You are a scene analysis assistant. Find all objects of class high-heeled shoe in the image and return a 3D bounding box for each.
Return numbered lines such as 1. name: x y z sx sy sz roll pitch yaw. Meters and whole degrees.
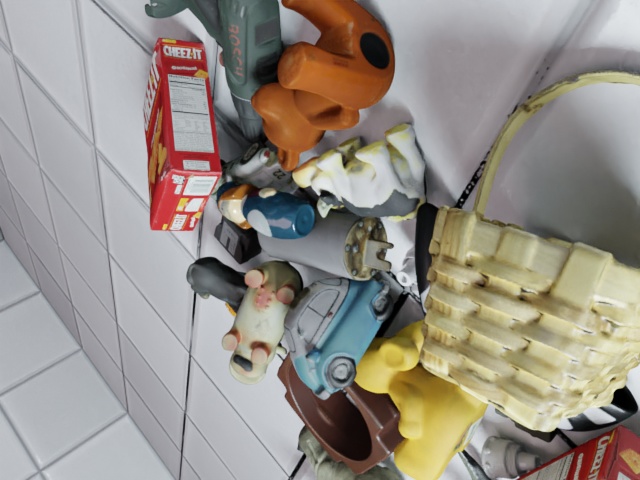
1. high-heeled shoe: 0.184 0.070 0.499 0.145 0.086 0.248 -12 110 50

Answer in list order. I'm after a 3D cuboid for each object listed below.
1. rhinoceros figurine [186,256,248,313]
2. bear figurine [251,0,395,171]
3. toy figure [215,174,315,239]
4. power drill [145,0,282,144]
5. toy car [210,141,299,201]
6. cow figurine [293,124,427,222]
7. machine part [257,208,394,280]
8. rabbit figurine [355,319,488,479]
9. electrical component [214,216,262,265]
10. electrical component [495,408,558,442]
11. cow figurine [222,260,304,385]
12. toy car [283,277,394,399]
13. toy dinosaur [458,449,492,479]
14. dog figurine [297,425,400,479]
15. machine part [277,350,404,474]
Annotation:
1. rhinoceros figurine: -0.121 0.081 0.868 0.190 0.073 0.112 25 158 7
2. bear figurine: -0.021 -0.157 0.547 0.196 0.132 0.120 -17 65 51
3. toy figure: -0.077 -0.040 0.655 0.155 0.058 0.064 16 108 35
4. power drill: -0.126 -0.247 0.644 0.207 0.086 0.231 50 154 20
5. toy car: -0.099 -0.080 0.736 0.073 0.056 0.202 38 155 -27
6. cow figurine: 0.042 -0.061 0.590 0.167 0.068 0.098 -3 119 54
7. machine part: -0.001 -0.002 0.677 0.243 0.079 0.079 13 125 48
8. rabbit figurine: 0.104 0.173 0.640 0.173 0.122 0.162 32 133 36
9. electrical component: -0.132 -0.002 0.868 0.075 0.048 0.119 48 143 16
10. electrical component: 0.231 0.184 0.573 0.094 0.021 0.063 16 127 44
11. cow figurine: -0.081 0.117 0.754 0.086 0.127 0.194 24 109 8
12. toy car: 0.011 0.102 0.651 0.103 0.161 0.109 33 176 -10
13. toy dinosaur: 0.249 0.453 0.682 0.192 0.131 0.404 6 117 35
14. dog figurine: 0.042 0.363 0.872 0.191 0.121 0.172 54 135 20
15. machine part: 0.038 0.228 0.795 0.201 0.087 0.201 49 144 17
